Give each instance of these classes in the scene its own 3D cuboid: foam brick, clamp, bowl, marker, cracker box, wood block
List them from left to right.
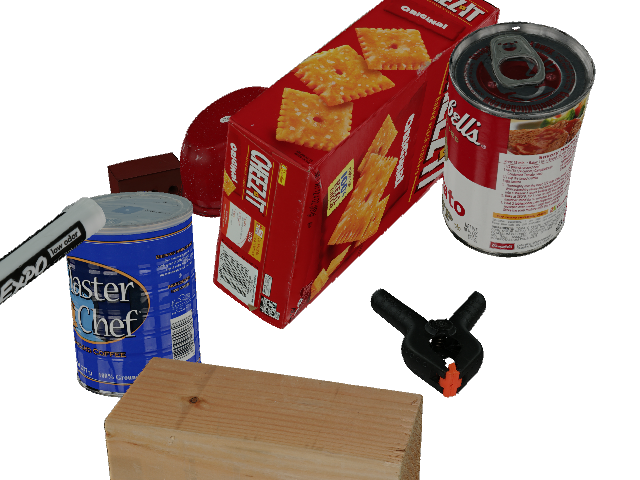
[{"bbox_3d":[-0.152,0.017,0.520,0.020,0.020,0.120,0,32,41],"label":"marker"},{"bbox_3d":[-0.189,-0.058,1.175,0.078,0.053,0.051,-15,30,-18],"label":"foam brick"},{"bbox_3d":[-0.075,-0.096,1.006,0.162,0.055,0.162,-21,35,16],"label":"bowl"},{"bbox_3d":[-0.037,0.154,0.759,0.206,0.090,0.090,7,27,14],"label":"wood block"},{"bbox_3d":[0.025,-0.061,0.723,0.072,0.164,0.213,35,54,19],"label":"cracker box"},{"bbox_3d":[0.126,0.094,1.061,0.120,0.039,0.171,-8,31,-9],"label":"clamp"}]

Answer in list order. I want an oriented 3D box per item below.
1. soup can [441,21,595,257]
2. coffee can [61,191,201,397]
[{"bbox_3d":[0.096,-0.049,0.537,0.068,0.068,0.102,0,-41,4],"label":"soup can"},{"bbox_3d":[-0.150,0.041,0.858,0.103,0.140,0.103,-1,17,0],"label":"coffee can"}]
